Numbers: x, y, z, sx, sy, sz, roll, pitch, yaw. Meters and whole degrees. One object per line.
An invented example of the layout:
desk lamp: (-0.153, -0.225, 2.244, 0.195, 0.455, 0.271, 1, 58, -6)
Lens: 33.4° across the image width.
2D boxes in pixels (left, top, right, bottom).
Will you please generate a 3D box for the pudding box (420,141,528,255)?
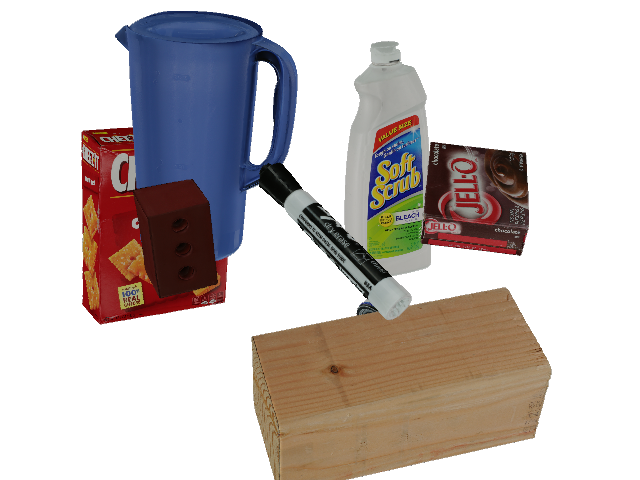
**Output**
pudding box: (0.137, -0.039, 0.952, 0.090, 0.039, 0.113, 7, 39, 3)

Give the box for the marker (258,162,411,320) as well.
marker: (0.005, -0.003, 0.596, 0.121, 0.020, 0.020, 46, 25, 27)

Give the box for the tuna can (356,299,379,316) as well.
tuna can: (0.083, 0.102, 1.278, 0.033, 0.086, 0.086, -37, 17, -24)

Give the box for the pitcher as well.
pitcher: (-0.119, -0.102, 1.077, 0.144, 0.243, 0.149, -10, 28, -28)

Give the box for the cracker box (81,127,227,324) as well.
cracker box: (-0.188, -0.021, 1.234, 0.163, 0.214, 0.072, -8, 24, -30)

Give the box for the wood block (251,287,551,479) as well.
wood block: (0.058, 0.112, 0.816, 0.206, 0.090, 0.091, -10, 44, -11)

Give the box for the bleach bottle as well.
bleach bottle: (0.067, -0.087, 1.154, 0.102, 0.251, 0.068, -10, 23, -12)

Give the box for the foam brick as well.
foam brick: (-0.119, -0.003, 0.875, 0.053, 0.078, 0.051, -14, 30, -17)
